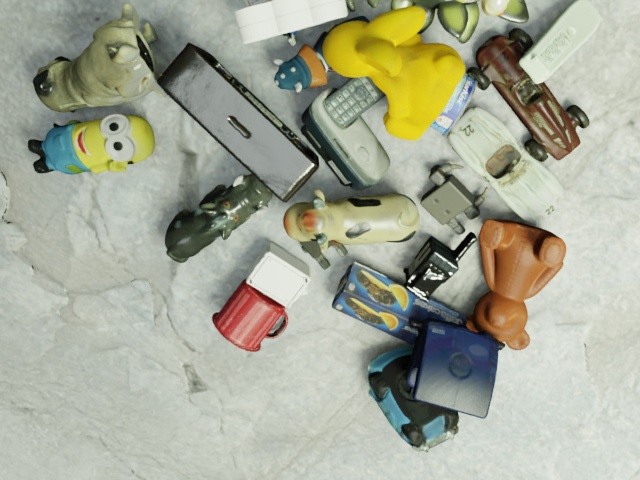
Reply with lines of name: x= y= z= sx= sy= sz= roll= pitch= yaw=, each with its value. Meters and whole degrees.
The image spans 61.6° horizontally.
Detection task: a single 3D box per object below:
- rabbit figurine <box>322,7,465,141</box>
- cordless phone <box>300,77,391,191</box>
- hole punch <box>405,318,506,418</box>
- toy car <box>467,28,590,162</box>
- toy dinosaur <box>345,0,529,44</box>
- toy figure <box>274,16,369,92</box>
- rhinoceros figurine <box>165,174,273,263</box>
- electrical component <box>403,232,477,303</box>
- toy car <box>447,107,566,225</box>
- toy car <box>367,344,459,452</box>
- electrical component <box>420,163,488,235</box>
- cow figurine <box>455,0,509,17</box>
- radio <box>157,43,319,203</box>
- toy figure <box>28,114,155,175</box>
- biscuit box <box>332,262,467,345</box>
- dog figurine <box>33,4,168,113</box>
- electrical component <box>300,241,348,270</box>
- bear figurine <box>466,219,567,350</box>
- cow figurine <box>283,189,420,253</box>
rabbit figurine: x=0.083 y=-0.216 z=0.674 sx=0.173 sy=0.162 sz=0.122 roll=26 pitch=89 yaw=-2
cordless phone: x=0.077 y=-0.174 z=0.767 sx=0.184 sy=0.089 sz=0.146 roll=-40 pitch=99 yaw=-7
hole punch: x=0.188 y=0.179 z=0.756 sx=0.142 sy=0.092 sz=0.115 roll=15 pitch=98 yaw=3
toy car: x=0.295 y=-0.198 z=0.754 sx=0.089 sy=0.053 sz=0.202 roll=-39 pitch=98 yaw=9
toy dinosaur: x=0.220 y=-0.374 z=0.690 sx=0.472 sy=0.105 sz=0.198 roll=-23 pitch=108 yaw=4
toy figure: x=0.007 y=-0.250 z=0.744 sx=0.154 sy=0.064 sz=0.057 roll=-32 pitch=143 yaw=-1
rhinoceros figurine: x=-0.153 y=-0.037 z=0.795 sx=0.190 sy=0.112 sz=0.073 roll=-30 pitch=99 yaw=19
electrical component: x=0.178 y=0.029 z=0.804 sx=0.048 sy=0.075 sz=0.119 roll=34 pitch=113 yaw=-6
toy car: x=0.269 y=-0.106 z=0.776 sx=0.201 sy=0.056 sz=0.073 roll=43 pitch=103 yaw=-7
toy car: x=0.146 y=0.255 z=0.852 sx=0.109 sy=0.102 sz=0.162 roll=-24 pitch=60 yaw=-13
electrical component: x=0.198 y=-0.065 z=0.801 sx=0.102 sy=0.045 sz=0.078 roll=38 pitch=132 yaw=-4
cow figurine: x=0.161 y=-0.333 z=0.609 sx=0.098 sy=0.068 sz=0.167 roll=-12 pitch=105 yaw=8
radio: x=-0.103 y=-0.161 z=0.747 sx=0.229 sy=0.131 sz=0.073 roll=44 pitch=101 yaw=-8
toy figure: x=-0.335 y=-0.142 z=0.796 sx=0.180 sy=0.089 sz=0.082 roll=-9 pitch=118 yaw=15
biscuit box: x=0.124 y=0.111 z=0.830 sx=0.203 sy=0.059 sz=0.062 roll=25 pitch=141 yaw=-3
dog figurine: x=-0.314 y=-0.223 z=0.730 sx=0.191 sy=0.172 sz=0.121 roll=-19 pitch=92 yaw=1
electrical component: x=-0.002 y=-0.003 z=0.839 sx=0.063 sy=0.021 sz=0.094 roll=-36 pitch=100 yaw=12
bear figurine: x=0.275 y=0.071 z=0.791 sx=0.120 sy=0.132 sz=0.195 roll=22 pitch=102 yaw=22
cow figurine: x=0.045 y=-0.026 z=0.760 sx=0.195 sy=0.127 sz=0.085 roll=-2 pitch=88 yaw=-6
